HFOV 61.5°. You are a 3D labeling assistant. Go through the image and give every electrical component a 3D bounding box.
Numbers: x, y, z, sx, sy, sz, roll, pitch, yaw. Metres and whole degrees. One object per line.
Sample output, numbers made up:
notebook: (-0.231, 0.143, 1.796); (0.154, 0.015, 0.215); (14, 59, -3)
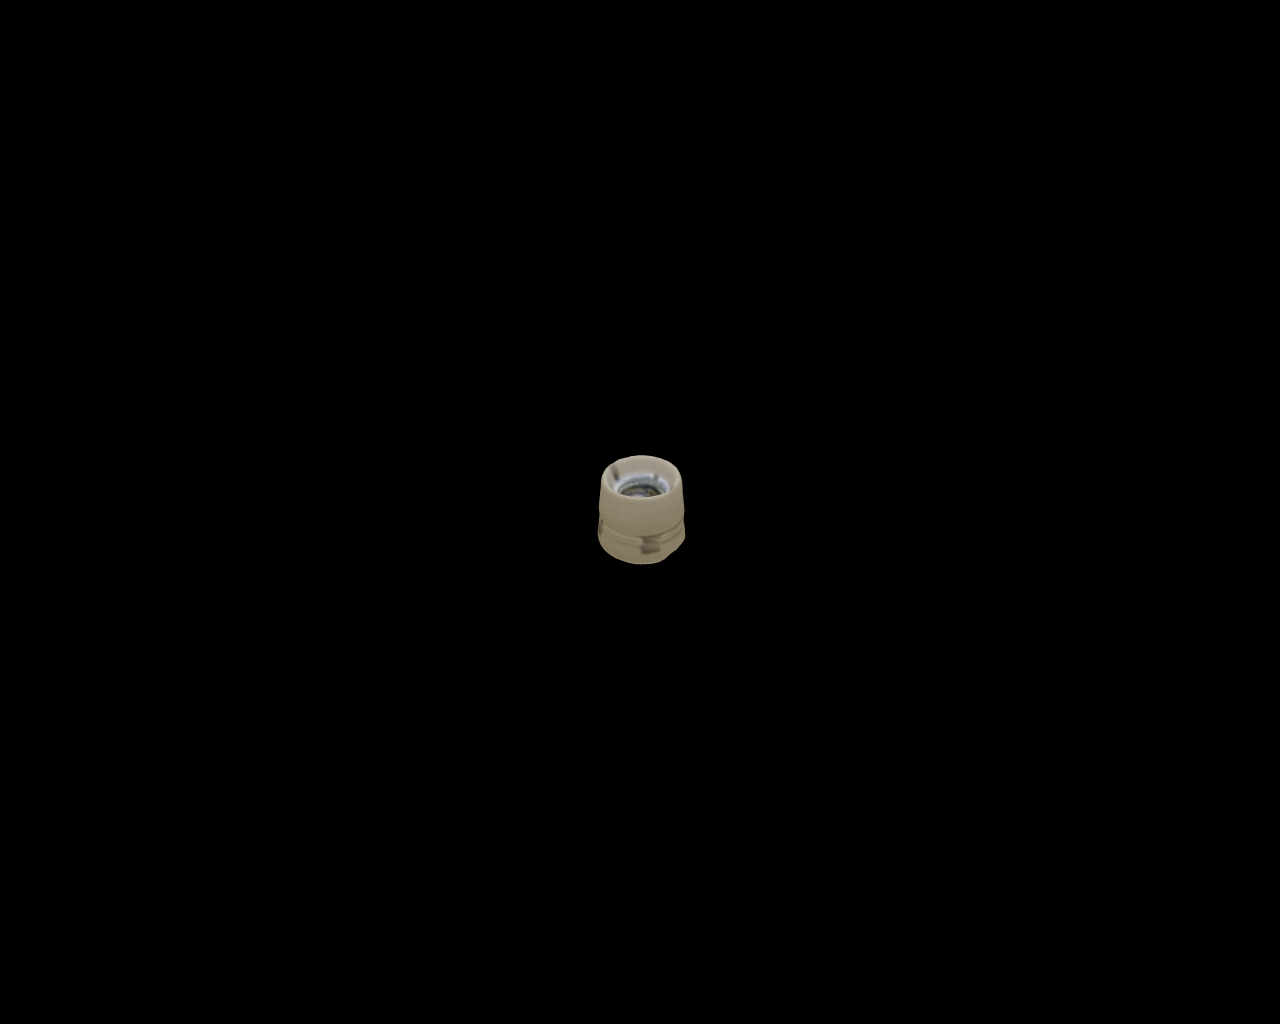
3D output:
electrical component: (0.001, -0.003, 0.650); (0.055, 0.047, 0.055); (0, 36, 0)
